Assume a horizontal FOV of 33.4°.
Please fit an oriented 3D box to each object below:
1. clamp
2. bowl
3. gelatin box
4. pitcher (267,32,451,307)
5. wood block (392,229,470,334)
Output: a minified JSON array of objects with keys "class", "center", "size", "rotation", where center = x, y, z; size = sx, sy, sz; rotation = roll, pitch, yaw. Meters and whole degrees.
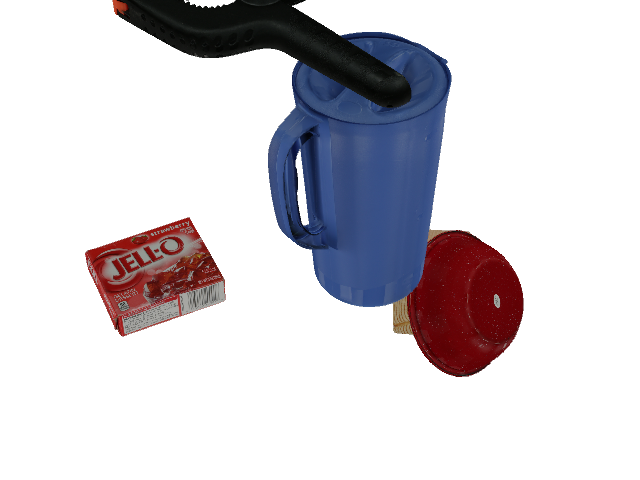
[{"class":"clamp","center":[-0.034,-0.149,0.699],"size":[0.210,0.164,0.036],"rotation":[-2,-38,-1]},{"class":"bowl","center":[0.169,0.067,1.153],"size":[0.161,0.162,0.055],"rotation":[0,-5,-40]},{"class":"gelatin box","center":[-0.128,0.027,0.824],"size":[0.089,0.030,0.073],"rotation":[-19,50,-19]},{"class":"pitcher","center":[0.036,-0.051,0.964],"size":[0.149,0.243,0.145],"rotation":[2,44,4]},{"class":"wood block","center":[0.173,0.061,1.626],"size":[0.091,0.090,0.206],"rotation":[4,22,13]}]
